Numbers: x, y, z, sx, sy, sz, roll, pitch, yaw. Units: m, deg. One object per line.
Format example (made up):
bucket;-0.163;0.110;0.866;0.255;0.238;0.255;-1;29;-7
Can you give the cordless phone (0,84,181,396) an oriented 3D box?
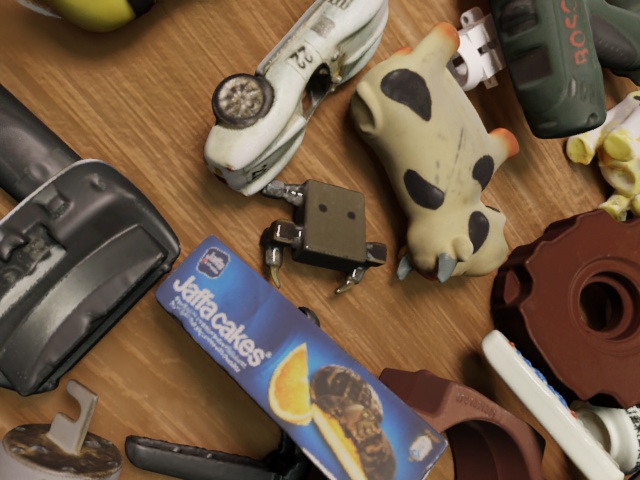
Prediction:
cordless phone;-0.195;-0.009;0.329;0.184;0.089;0.146;44;78;-6

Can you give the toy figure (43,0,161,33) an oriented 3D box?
toy figure;-0.100;-0.203;0.345;0.180;0.082;0.089;-32;102;-20

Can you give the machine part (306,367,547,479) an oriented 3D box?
machine part;0.080;0.215;0.412;0.201;0.087;0.201;34;69;-28

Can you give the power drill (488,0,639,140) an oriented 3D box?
power drill;0.224;-0.206;0.451;0.207;0.086;0.232;-12;93;-38

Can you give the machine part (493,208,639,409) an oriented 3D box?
machine part;0.251;0.060;0.483;0.179;0.056;0.179;1;80;-5

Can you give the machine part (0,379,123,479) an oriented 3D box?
machine part;-0.187;0.209;0.332;0.079;0.079;0.243;22;84;-21

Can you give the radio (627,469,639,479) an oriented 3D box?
radio;0.251;0.258;0.445;0.131;0.073;0.229;-30;144;-19

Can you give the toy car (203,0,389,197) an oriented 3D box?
toy car;-0.009;-0.120;0.382;0.056;0.073;0.201;36;79;9

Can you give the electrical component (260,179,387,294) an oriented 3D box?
electrical component;0.000;-0.002;0.417;0.102;0.045;0.078;7;62;-24

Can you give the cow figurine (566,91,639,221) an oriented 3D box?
cow figurine;0.321;-0.056;0.528;0.098;0.068;0.167;-40;107;-21

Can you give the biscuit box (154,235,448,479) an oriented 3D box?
biscuit box;-0.018;0.083;0.343;0.203;0.062;0.059;38;76;22

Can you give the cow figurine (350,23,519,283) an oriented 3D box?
cow figurine;0.091;-0.051;0.427;0.127;0.086;0.194;-41;108;-21
